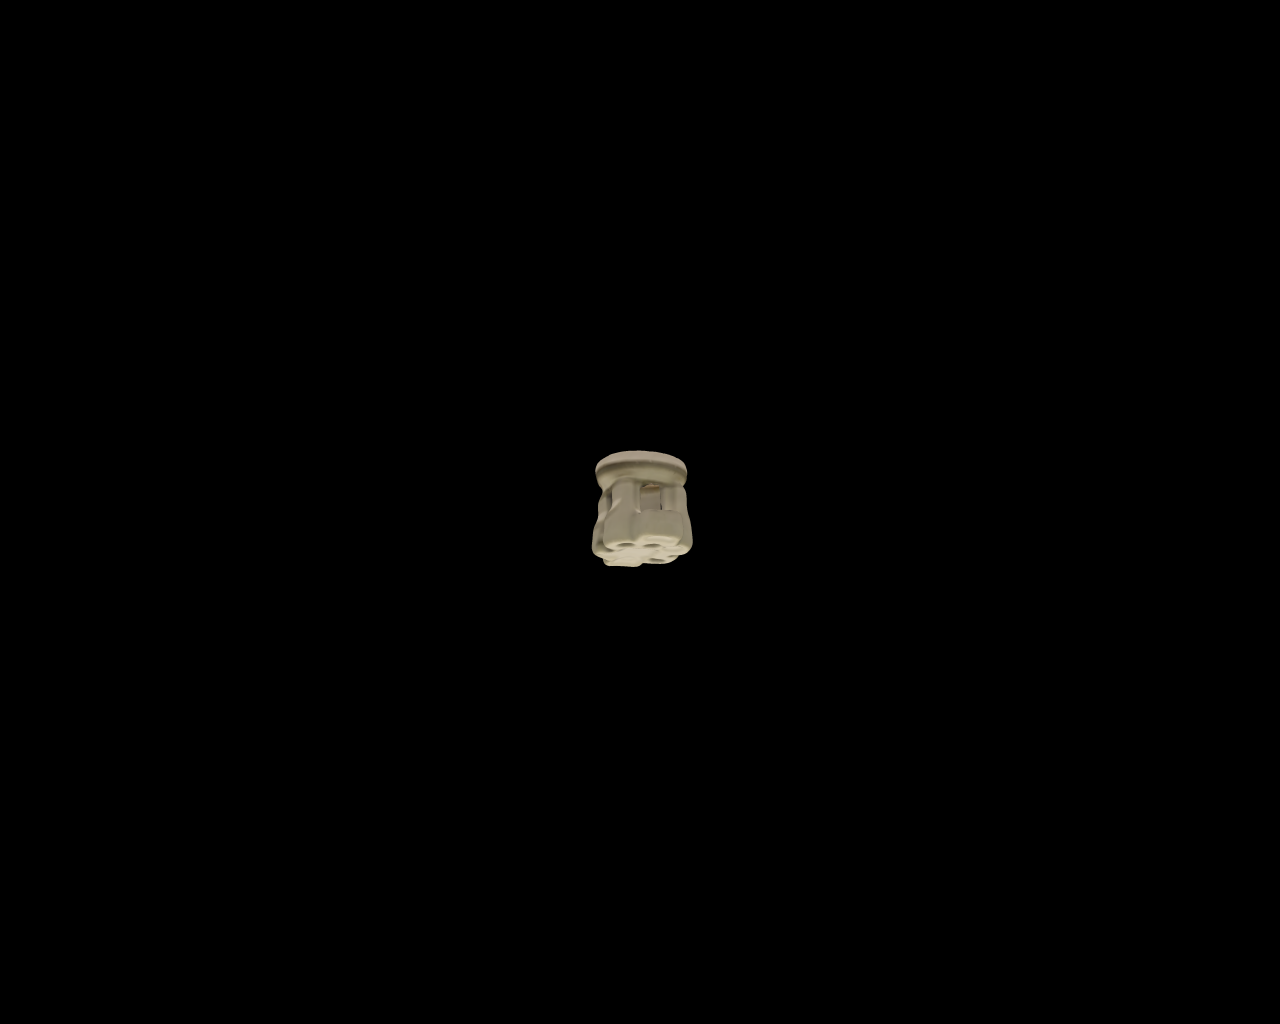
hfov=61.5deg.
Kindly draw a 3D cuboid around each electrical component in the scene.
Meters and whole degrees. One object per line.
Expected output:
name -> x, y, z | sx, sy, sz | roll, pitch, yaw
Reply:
electrical component -> 0.001, -0.003, 0.650 | 0.058, 0.057, 0.078 | 6, -17, -19
